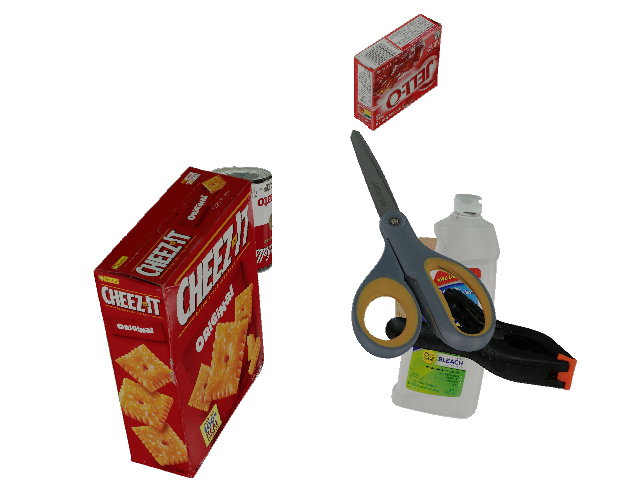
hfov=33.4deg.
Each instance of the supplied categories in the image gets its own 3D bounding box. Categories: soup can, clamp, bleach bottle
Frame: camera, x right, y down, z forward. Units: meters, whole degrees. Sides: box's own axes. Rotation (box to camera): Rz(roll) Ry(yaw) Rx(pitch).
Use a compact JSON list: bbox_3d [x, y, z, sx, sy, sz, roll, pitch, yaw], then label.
[{"bbox_3d":[-0.085,-0.022,1.135,0.068,0.102,0.068,1,17,0],"label":"soup can"},{"bbox_3d":[0.159,0.089,0.993,0.172,0.039,0.120,20,31,22],"label":"clamp"},{"bbox_3d":[0.145,0.071,1.214,0.103,0.251,0.068,9,14,17],"label":"bleach bottle"}]

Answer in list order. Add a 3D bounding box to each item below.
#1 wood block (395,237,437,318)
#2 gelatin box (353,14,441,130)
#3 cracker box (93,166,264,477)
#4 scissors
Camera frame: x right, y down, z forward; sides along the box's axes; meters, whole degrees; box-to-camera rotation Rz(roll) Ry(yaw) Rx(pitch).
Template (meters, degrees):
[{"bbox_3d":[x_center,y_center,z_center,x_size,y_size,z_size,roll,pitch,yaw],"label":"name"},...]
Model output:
[{"bbox_3d":[0.177,0.073,1.624,0.091,0.090,0.206,4,22,13],"label":"wood block"},{"bbox_3d":[0.070,-0.153,0.968,0.089,0.073,0.030,-36,58,-25],"label":"gelatin box"},{"bbox_3d":[-0.112,0.071,0.926,0.072,0.214,0.164,12,38,18],"label":"cracker box"},{"bbox_3d":[0.036,0.003,0.697,0.096,0.016,0.202,-25,52,-18],"label":"scissors"}]
